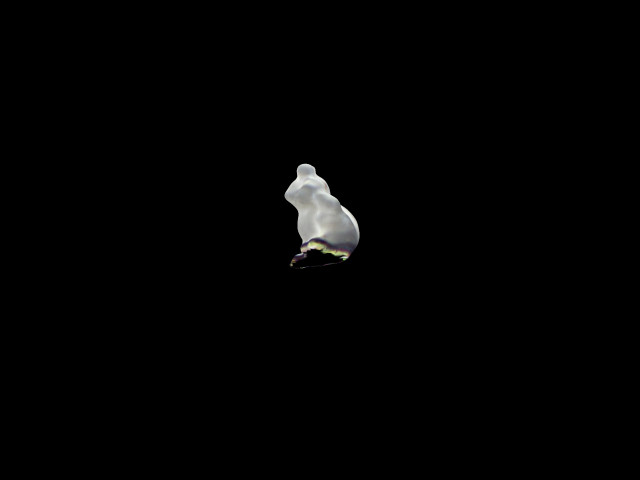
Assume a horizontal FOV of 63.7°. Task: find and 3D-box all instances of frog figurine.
[{"bbox_3d":[0.003,-0.043,0.850,0.123,0.162,0.135,0,-22,0],"label":"frog figurine"}]
